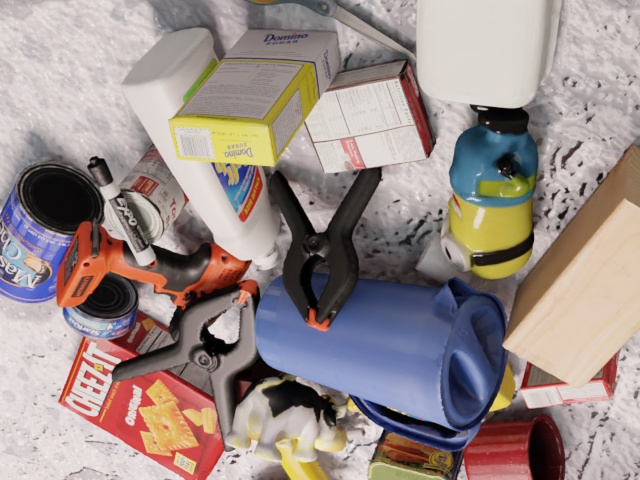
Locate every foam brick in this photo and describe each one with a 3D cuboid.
[{"bbox_3d":[-0.072,0.154,1.221,0.053,0.078,0.051,8,129,18],"label":"foam brick"}]

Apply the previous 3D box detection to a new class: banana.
[{"bbox_3d":[-0.026,0.251,1.288,0.070,0.037,0.198,-27,97,47],"label":"banana"}]

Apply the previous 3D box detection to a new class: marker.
[{"bbox_3d":[-0.193,-0.028,1.037,0.020,0.020,0.121,-7,122,28],"label":"marker"}]

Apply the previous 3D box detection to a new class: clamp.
[{"bbox_3d":[-0.130,0.121,1.156,0.164,0.036,0.210,26,119,1],"label":"clamp"},{"bbox_3d":[-0.007,0.001,1.045,0.120,0.171,0.039,3,165,35],"label":"clamp"}]

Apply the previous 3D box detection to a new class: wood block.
[{"bbox_3d":[0.261,0.029,0.972,0.090,0.090,0.206,29,131,-1],"label":"wood block"}]

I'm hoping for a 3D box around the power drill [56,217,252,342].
[{"bbox_3d":[-0.185,0.049,1.158,0.187,0.057,0.185,9,138,-25],"label":"power drill"}]

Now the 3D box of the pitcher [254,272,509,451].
[{"bbox_3d":[0.057,0.110,1.072,0.243,0.149,0.144,9,165,37],"label":"pitcher"}]

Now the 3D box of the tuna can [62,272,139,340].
[{"bbox_3d":[-0.253,0.073,1.233,0.086,0.086,0.034,25,130,4],"label":"tuna can"}]

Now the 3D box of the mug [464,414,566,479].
[{"bbox_3d":[0.214,0.248,1.159,0.082,0.093,0.117,-11,116,35],"label":"mug"}]

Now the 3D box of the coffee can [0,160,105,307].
[{"bbox_3d":[-0.310,-0.005,1.188,0.103,0.102,0.141,36,131,-5],"label":"coffee can"}]

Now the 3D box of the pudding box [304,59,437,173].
[{"bbox_3d":[0.042,-0.113,0.995,0.114,0.039,0.090,-7,121,26],"label":"pudding box"}]

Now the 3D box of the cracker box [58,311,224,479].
[{"bbox_3d":[-0.201,0.191,1.309,0.213,0.072,0.164,30,131,1],"label":"cracker box"}]

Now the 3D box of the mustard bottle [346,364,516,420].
[{"bbox_3d":[0.108,0.157,1.157,0.192,0.058,0.096,-22,113,35],"label":"mustard bottle"}]

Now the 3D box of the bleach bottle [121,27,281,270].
[{"bbox_3d":[-0.098,-0.077,1.057,0.068,0.102,0.250,0,132,35],"label":"bleach bottle"}]

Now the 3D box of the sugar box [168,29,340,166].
[{"bbox_3d":[-0.052,-0.128,0.933,0.093,0.176,0.048,6,125,20],"label":"sugar box"}]

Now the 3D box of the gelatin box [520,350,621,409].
[{"bbox_3d":[0.251,0.130,1.065,0.089,0.073,0.030,-12,120,29],"label":"gelatin box"}]

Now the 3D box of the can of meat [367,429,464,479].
[{"bbox_3d":[0.111,0.248,1.208,0.102,0.083,0.057,11,128,16],"label":"can of meat"}]

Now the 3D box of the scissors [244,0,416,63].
[{"bbox_3d":[0.002,-0.227,0.941,0.202,0.016,0.096,19,131,9],"label":"scissors"}]

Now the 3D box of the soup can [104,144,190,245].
[{"bbox_3d":[-0.169,-0.050,1.093,0.068,0.102,0.068,12,129,15],"label":"soup can"}]
